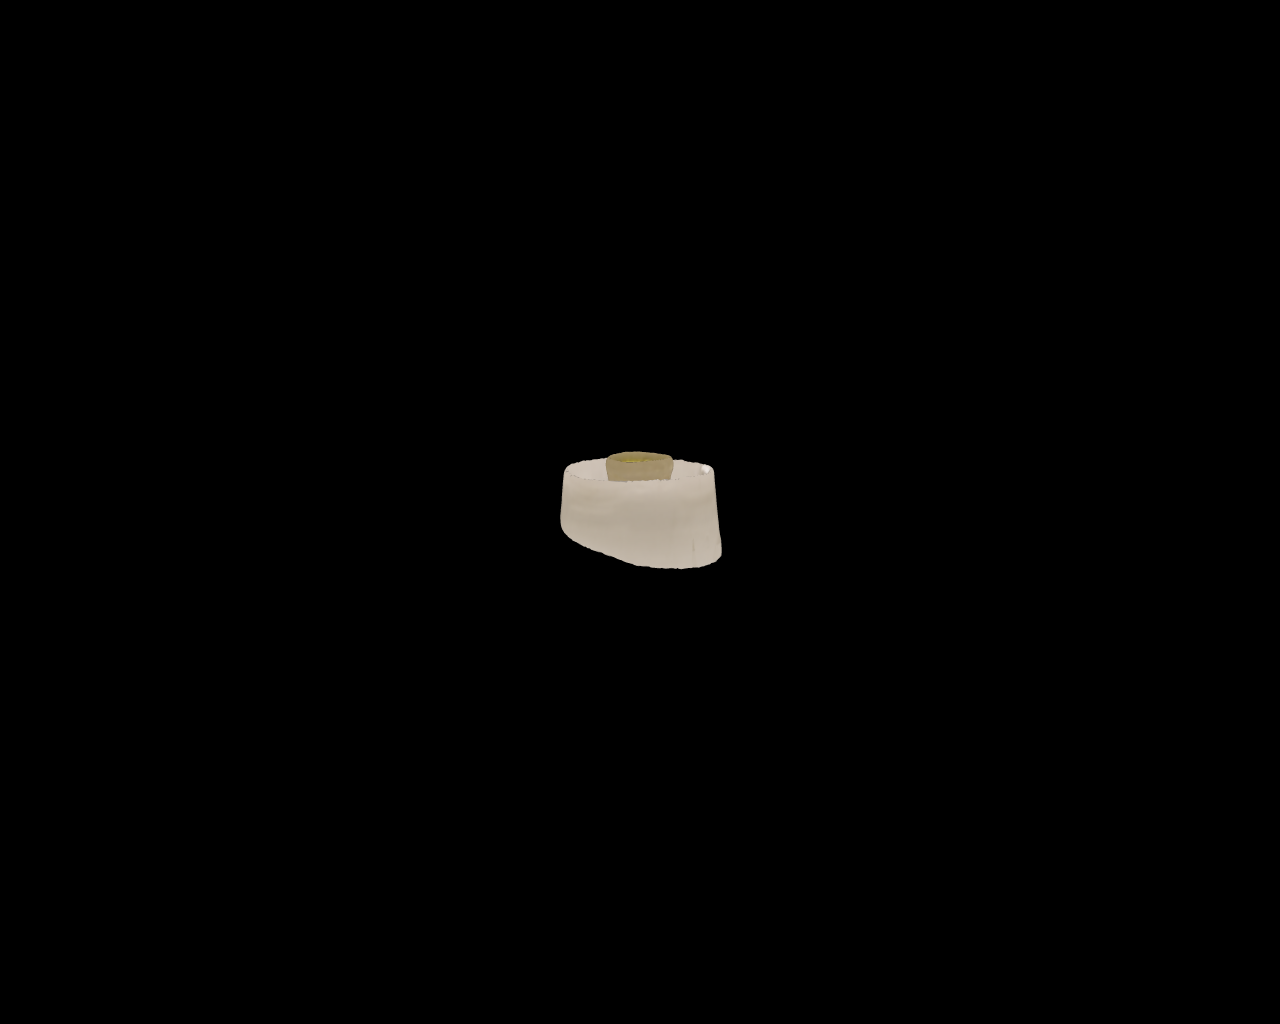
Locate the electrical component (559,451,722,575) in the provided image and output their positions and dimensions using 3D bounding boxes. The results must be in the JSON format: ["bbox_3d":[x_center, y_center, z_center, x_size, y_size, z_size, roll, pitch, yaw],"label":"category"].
[{"bbox_3d":[0.001,-0.003,0.650,0.099,0.064,0.099,0,11,0],"label":"electrical component"}]
